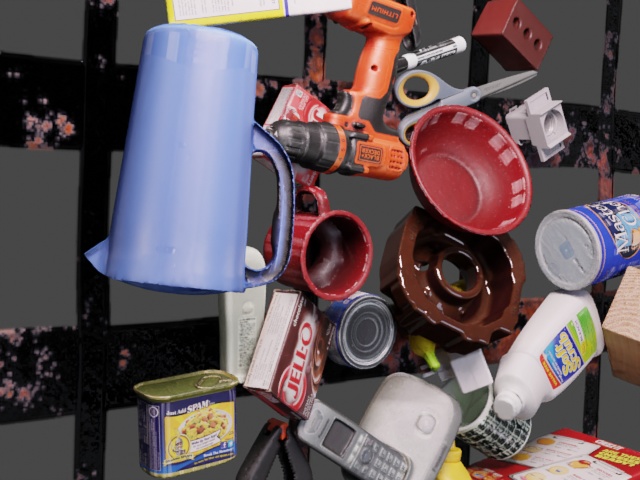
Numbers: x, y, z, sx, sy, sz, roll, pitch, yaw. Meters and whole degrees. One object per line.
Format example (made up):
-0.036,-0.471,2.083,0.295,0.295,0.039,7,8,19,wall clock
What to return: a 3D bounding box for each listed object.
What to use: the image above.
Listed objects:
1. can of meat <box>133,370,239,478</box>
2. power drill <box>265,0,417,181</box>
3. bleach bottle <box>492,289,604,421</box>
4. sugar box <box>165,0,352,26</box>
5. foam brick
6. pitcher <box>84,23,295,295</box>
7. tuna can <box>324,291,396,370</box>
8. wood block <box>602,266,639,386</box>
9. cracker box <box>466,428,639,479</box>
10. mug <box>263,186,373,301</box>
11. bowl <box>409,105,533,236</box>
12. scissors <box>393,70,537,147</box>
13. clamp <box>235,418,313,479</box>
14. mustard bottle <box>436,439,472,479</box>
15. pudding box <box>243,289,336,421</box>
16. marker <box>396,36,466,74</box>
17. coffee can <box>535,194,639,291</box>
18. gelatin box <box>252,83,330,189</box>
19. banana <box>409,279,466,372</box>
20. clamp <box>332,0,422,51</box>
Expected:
-0.130,0.180,1.053,0.101,0.058,0.084,-7,101,-36,can of meat
0.026,-0.159,1.097,0.184,0.057,0.188,7,93,-43,power drill
0.271,0.151,1.295,0.250,0.068,0.102,-37,115,-51,bleach bottle
-0.062,-0.256,1.016,0.176,0.048,0.093,-7,102,-7,sugar box
0.231,-0.246,1.282,0.078,0.051,0.053,35,75,-34,foam brick
-0.113,-0.070,0.994,0.149,0.145,0.243,10,86,-52,pitcher
0.044,0.100,1.189,0.085,0.034,0.086,-5,98,-36,tuna can
0.434,0.124,1.396,0.090,0.090,0.206,-63,153,-15,wood block
0.297,0.311,1.321,0.213,0.164,0.072,-11,104,-35,cracker box
-0.007,0.001,1.110,0.093,0.082,0.117,-17,105,-35,mug
0.157,-0.069,1.197,0.161,0.055,0.162,12,62,-23,bowl
0.163,-0.181,1.239,0.201,0.016,0.096,-36,111,-17,scissors
-0.043,0.298,1.143,0.164,0.036,0.210,10,88,-37,clamp
0.136,0.316,1.243,0.058,0.096,0.191,5,91,-37,mustard bottle
-0.030,0.120,1.106,0.090,0.039,0.113,48,51,-53,pudding box
0.119,-0.210,1.222,0.120,0.020,0.020,-24,108,-33,marker
0.362,0.001,1.374,0.140,0.103,0.103,-12,102,-36,coffee can
-0.023,-0.108,1.119,0.073,0.030,0.089,34,75,-34,gelatin box
0.161,0.085,1.259,0.197,0.070,0.037,-39,160,-37,banana
0.069,-0.299,1.165,0.120,0.039,0.171,1,95,-40,clamp
